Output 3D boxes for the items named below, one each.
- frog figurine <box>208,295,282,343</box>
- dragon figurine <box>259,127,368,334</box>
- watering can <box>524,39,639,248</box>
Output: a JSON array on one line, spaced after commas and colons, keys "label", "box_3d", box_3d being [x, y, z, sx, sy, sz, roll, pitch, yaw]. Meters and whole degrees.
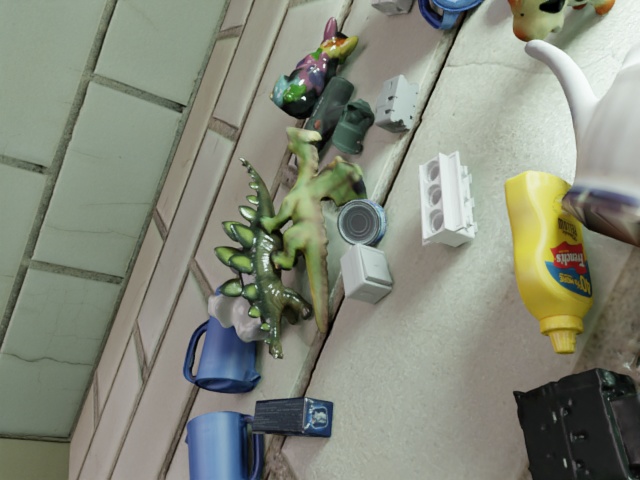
[{"label": "frog figurine", "box_3d": [-0.169, 0.162, 1.154, 0.158, 0.139, 0.121, -18, -21, 24]}, {"label": "dragon figurine", "box_3d": [0.003, -0.051, 1.010, 0.122, 0.418, 0.238, 1, -36, -40]}, {"label": "watering can", "box_3d": [0.313, -0.113, 0.515, 0.103, 0.223, 0.351, 18, 8, -29]}]
